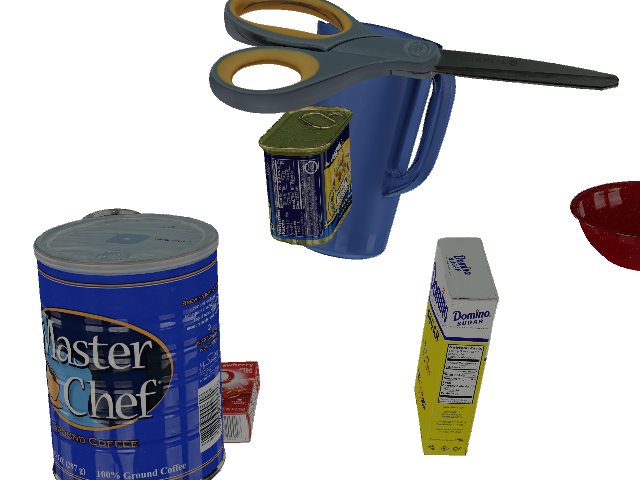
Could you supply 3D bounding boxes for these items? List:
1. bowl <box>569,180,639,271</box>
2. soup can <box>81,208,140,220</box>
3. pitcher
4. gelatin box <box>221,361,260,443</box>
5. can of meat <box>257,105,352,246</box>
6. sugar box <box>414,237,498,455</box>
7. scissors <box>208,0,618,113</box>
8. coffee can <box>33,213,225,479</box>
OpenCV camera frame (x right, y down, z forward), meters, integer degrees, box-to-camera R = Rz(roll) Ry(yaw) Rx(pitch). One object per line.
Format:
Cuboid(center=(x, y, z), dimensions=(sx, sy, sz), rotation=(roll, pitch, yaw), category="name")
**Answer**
Cuboid(center=(0.341, -0.011, 1.107), dimensions=(0.162, 0.055, 0.162), rotation=(-3, 23, 1), category="bowl")
Cuboid(center=(-0.205, 0.028, 1.072), dimensions=(0.068, 0.102, 0.068), rotation=(2, 26, -1), category="soup can")
Cuboid(center=(0.048, -0.104, 1.133), dimensions=(0.145, 0.243, 0.149), rotation=(10, 16, -4), category="pitcher")
Cuboid(center=(-0.094, 0.122, 0.813), dimensions=(0.089, 0.030, 0.073), rotation=(-2, 24, 4), category="gelatin box")
Cuboid(center=(-0.009, -0.053, 0.864), dimensions=(0.057, 0.084, 0.102), rotation=(4, 26, 16), category="can of meat")
Cuboid(center=(0.115, 0.094, 0.933), dimensions=(0.048, 0.176, 0.093), rotation=(0, 33, -3), category="sugar box")
Cuboid(center=(0.033, -0.079, 0.520), dimensions=(0.202, 0.016, 0.096), rotation=(21, 52, 20), category="scissors")
Cuboid(center=(-0.108, 0.064, 0.618), dimensions=(0.103, 0.140, 0.103), rotation=(-1, 16, 0), category="coffee can")
